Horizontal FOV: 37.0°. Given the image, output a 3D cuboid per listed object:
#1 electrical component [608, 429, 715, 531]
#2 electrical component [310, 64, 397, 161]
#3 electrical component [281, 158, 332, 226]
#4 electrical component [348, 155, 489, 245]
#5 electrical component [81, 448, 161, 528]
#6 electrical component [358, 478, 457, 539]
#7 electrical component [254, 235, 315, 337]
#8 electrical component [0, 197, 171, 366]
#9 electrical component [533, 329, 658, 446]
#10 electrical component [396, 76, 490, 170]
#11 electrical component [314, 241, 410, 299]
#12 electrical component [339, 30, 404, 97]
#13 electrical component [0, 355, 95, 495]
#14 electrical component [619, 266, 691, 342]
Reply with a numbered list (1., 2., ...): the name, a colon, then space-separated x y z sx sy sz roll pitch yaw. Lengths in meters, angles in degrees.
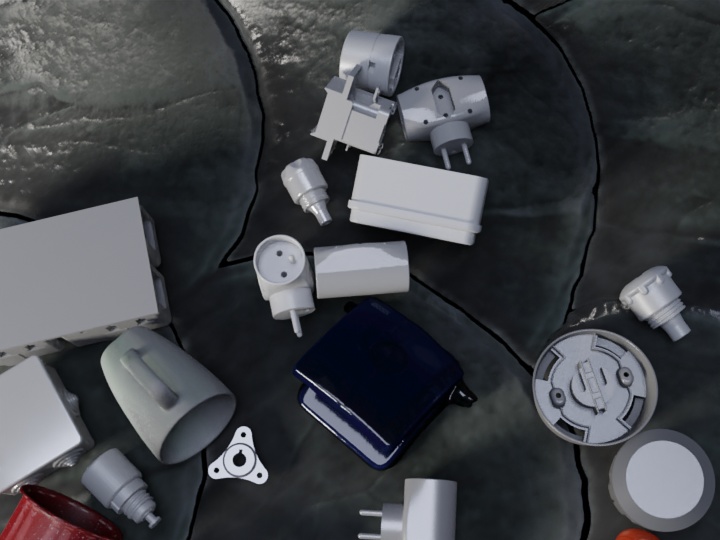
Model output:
1. electrical component: 0.242 0.171 0.870 0.080 0.051 0.080 -1 75 4
2. electrical component: -0.004 -0.135 0.954 0.064 0.042 0.081 21 117 2
3. electrical component: -0.044 -0.068 0.962 0.035 0.035 0.061 -28 77 -4
4. electrical component: 0.051 -0.059 0.927 0.113 0.078 0.057 11 93 7
5. electrical component: -0.198 0.185 0.902 0.078 0.040 0.040 42 82 13
6. electrical component: 0.038 0.209 0.878 0.079 0.043 0.077 2 75 5
7. electrical component: -0.061 0.018 0.918 0.044 0.077 0.079 -13 75 0
8. electrical component: -0.269 0.015 0.942 0.186 0.060 0.105 -13 75 0
9. electrical component: 0.191 0.098 0.886 0.099 0.064 0.099 -1 75 4
10. electrical component: 0.079 -0.128 0.965 0.077 0.043 0.079 -14 75 0
11. electrical component: 0.000 0.000 0.918 0.077 0.079 0.043 -4 89 -3
12. electrical component: 0.011 -0.190 0.981 0.047 0.055 0.055 14 76 11
13. electrical component: -0.286 0.134 0.917 0.100 0.048 0.099 -32 75 -4
14. electrical component: 0.255 0.031 0.911 0.048 0.048 0.062 -34 82 -5
